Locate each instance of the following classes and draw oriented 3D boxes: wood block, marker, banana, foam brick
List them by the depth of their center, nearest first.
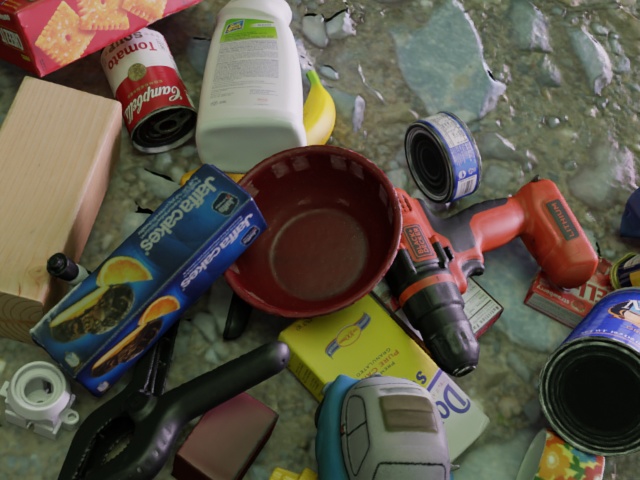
[{"bbox_3d":[-0.077,0.166,0.859,0.051,0.053,0.078,31,58,7],"label":"foam brick"},{"bbox_3d":[-0.189,0.036,0.874,0.020,0.121,0.020,-5,70,14],"label":"marker"},{"bbox_3d":[-0.244,-0.026,0.915,0.091,0.090,0.206,15,59,-3],"label":"wood block"},{"bbox_3d":[-0.045,-0.090,1.027,0.070,0.037,0.197,31,56,26],"label":"banana"}]

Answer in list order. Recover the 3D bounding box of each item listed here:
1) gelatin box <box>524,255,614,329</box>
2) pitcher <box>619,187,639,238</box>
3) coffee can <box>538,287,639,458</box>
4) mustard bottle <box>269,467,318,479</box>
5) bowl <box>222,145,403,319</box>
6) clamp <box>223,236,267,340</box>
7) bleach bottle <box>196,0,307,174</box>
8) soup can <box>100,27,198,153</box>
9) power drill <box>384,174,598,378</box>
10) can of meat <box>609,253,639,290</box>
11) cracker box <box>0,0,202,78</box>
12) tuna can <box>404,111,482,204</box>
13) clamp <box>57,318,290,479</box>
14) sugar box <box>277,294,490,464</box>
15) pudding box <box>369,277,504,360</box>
[{"bbox_3d":[0.247,0.046,1.009,0.089,0.030,0.073,27,59,5],"label":"gelatin box"},{"bbox_3d":[0.416,0.017,1.000,0.144,0.149,0.243,-23,70,-29],"label":"pitcher"},{"bbox_3d":[0.254,0.107,0.899,0.103,0.103,0.140,42,30,13],"label":"coffee can"},{"bbox_3d":[0.044,0.235,0.840,0.191,0.058,0.096,29,57,6],"label":"mustard bottle"},{"bbox_3d":[-0.006,0.001,0.914,0.162,0.055,0.162,-5,64,11],"label":"bowl"},{"bbox_3d":[-0.062,0.009,0.963,0.171,0.039,0.120,-31,87,-27],"label":"clamp"},{"bbox_3d":[-0.059,-0.169,1.033,0.102,0.068,0.250,0,45,3],"label":"bleach bottle"},{"bbox_3d":[-0.162,-0.143,1.013,0.068,0.069,0.102,-16,64,-20],"label":"soup can"},{"bbox_3d":[0.148,0.022,0.944,0.187,0.057,0.184,-11,62,-24],"label":"power drill"},{"bbox_3d":[0.327,0.052,0.970,0.057,0.084,0.102,-28,92,-36],"label":"can of meat"},{"bbox_3d":[-0.218,-0.238,1.015,0.213,0.072,0.164,-32,35,-26],"label":"cracker box"},{"bbox_3d":[0.116,-0.078,1.022,0.033,0.086,0.086,-22,67,-21],"label":"tuna can"},{"bbox_3d":[-0.139,0.132,0.853,0.210,0.036,0.165,-45,37,-15],"label":"clamp"},{"bbox_3d":[0.052,0.125,0.913,0.093,0.048,0.176,-38,72,-27],"label":"sugar box"},{"bbox_3d":[0.096,0.056,0.967,0.089,0.039,0.113,-37,75,-30],"label":"pudding box"}]
